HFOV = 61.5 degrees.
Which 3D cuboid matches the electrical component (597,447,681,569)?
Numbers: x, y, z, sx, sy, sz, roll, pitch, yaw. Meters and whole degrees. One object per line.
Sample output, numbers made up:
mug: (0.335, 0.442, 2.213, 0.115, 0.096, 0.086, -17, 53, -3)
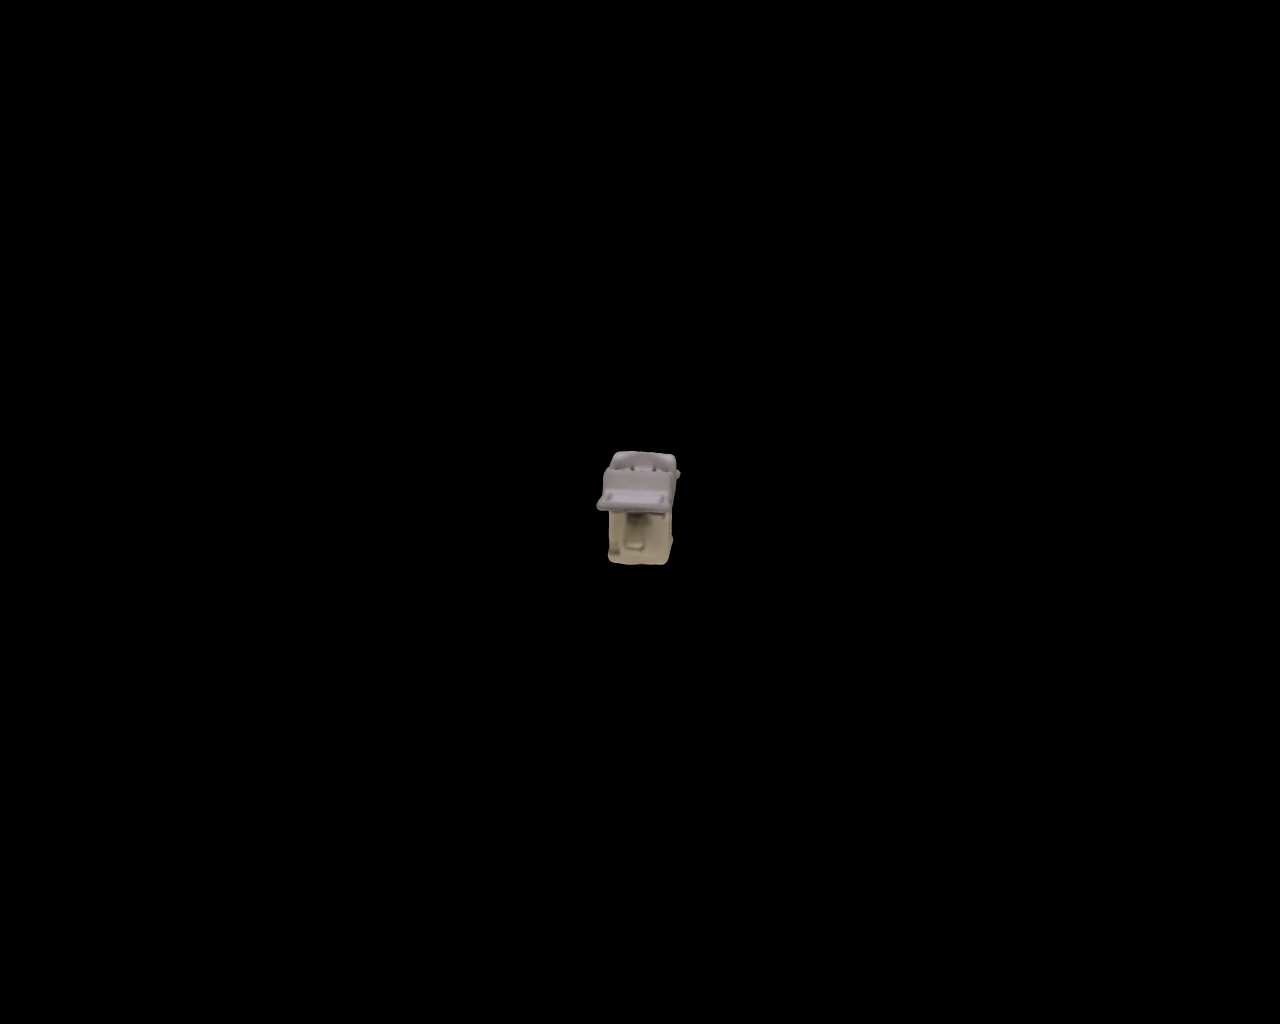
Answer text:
electrical component: (0.001, -0.003, 0.650, 0.042, 0.063, 0.081, 2, 18, 7)
